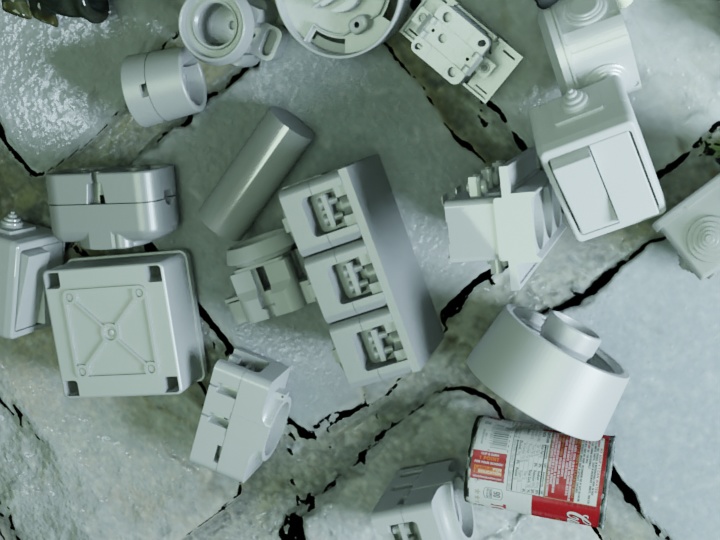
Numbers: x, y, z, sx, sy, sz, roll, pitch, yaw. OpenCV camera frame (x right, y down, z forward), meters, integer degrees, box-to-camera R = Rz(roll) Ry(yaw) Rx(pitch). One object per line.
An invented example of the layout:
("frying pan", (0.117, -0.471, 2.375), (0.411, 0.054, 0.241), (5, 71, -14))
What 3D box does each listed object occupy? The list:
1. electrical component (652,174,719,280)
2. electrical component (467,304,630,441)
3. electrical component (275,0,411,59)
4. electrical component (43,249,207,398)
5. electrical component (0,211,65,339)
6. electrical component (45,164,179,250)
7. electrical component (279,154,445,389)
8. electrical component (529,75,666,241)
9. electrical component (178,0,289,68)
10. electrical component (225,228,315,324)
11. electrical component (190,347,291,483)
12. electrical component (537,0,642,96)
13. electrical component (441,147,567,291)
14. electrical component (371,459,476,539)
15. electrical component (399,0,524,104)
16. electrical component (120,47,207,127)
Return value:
("electrical component", (0.248, -0.036, 0.702), (0.100, 0.100, 0.048), (-39, 75, 20))
("electrical component", (0.136, 0.064, 0.752), (0.108, 0.108, 0.060), (30, 102, 8))
("electrical component", (-0.012, -0.199, 0.756), (0.099, 0.064, 0.099), (3, 102, 15))
("electrical component", (-0.187, 0.043, 0.863), (0.109, 0.056, 0.108), (-4, 101, 17))
("electrical component", (-0.278, 0.001, 0.874), (0.061, 0.062, 0.096), (15, 106, 20))
("electrical component", (-0.194, -0.050, 0.846), (0.095, 0.054, 0.059), (-1, 102, 16))
("electrical component", (0.000, 0.000, 0.783), (0.062, 0.089, 0.150), (-18, 97, 19))
("electrical component", (0.150, -0.072, 0.683), (0.062, 0.061, 0.096), (-20, 129, 17))
("electrical component", (-0.098, -0.180, 0.789), (0.078, 0.057, 0.058), (27, 108, 9))
("electrical component", (-0.068, 0.003, 0.821), (0.078, 0.058, 0.057), (-17, 99, 19))
("electrical component", (-0.091, 0.116, 0.855), (0.056, 0.050, 0.089), (20, 107, 11))
("electrical component", (0.152, -0.147, 0.714), (0.051, 0.080, 0.080), (-18, 97, 13))
("electrical component", (0.099, -0.037, 0.730), (0.063, 0.121, 0.078), (-4, 101, 19))
("electrical component", (0.052, 0.183, 0.808), (0.056, 0.089, 0.050), (-15, 97, 18))
("electrical component", (0.067, -0.156, 0.744), (0.081, 0.064, 0.042), (40, 110, 4))
("electrical component", (-0.147, -0.140, 0.814), (0.047, 0.055, 0.055), (-10, 99, 14))
